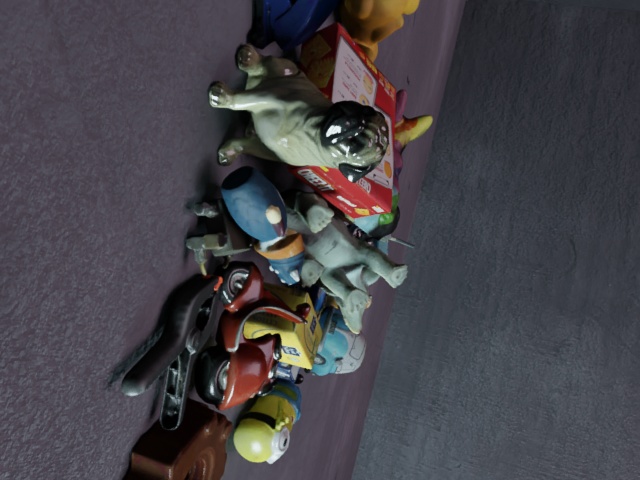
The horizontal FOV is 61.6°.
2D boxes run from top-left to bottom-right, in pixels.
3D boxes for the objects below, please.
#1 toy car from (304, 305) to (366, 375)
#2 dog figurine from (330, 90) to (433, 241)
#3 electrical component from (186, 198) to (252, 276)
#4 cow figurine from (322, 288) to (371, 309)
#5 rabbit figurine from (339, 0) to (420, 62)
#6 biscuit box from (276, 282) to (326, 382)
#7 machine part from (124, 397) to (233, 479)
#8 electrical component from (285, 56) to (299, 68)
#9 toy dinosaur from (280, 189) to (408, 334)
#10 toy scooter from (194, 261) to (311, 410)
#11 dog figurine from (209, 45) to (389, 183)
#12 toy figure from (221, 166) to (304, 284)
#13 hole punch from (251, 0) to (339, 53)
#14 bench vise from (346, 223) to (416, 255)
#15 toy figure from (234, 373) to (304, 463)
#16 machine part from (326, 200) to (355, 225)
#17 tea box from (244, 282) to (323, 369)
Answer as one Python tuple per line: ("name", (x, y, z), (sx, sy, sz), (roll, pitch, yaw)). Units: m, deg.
("toy car", (0.032, 0.200, 0.988), (0.161, 0.103, 0.109), (100, 10, -53))
("dog figurine", (0.104, -0.127, 0.868), (0.219, 0.108, 0.192), (-54, -150, 7))
("electrical component", (-0.114, -0.006, 0.609), (0.102, 0.045, 0.078), (-28, 100, -75))
("cow figurine", (0.043, 0.118, 1.082), (0.068, 0.167, 0.098), (40, 44, -24))
("rabbit figurine", (0.082, -0.356, 0.920), (0.173, 0.122, 0.162), (114, 0, -59))
("biscuit box", (-0.043, 0.139, 0.944), (0.059, 0.063, 0.203), (78, 27, -56))
("machine part", (-0.164, 0.278, 0.621), (0.179, 0.056, 0.179), (13, 90, -74))
("electrical component", (-0.035, -0.219, 0.761), (0.094, 0.021, 0.063), (12, 90, -74))
("toy dinosaur", (-0.008, -0.001, 0.801), (0.131, 0.192, 0.404), (-49, 128, -5))
("toy scooter", (-0.078, 0.121, 0.675), (0.135, 0.075, 0.183), (12, 86, -32))
("dog figurine", (-0.005, -0.143, 0.610), (0.121, 0.191, 0.172), (84, 22, -51))
("toy figure", (-0.056, -0.012, 0.611), (0.154, 0.058, 0.064), (60, -1, -35))
("hole punch", (-0.020, -0.288, 0.642), (0.142, 0.092, 0.115), (-63, 163, -54))
("bench vise", (0.093, 0.028, 1.167), (0.241, 0.129, 0.223), (159, -60, -69))
("toy figure", (-0.081, 0.292, 0.898), (0.180, 0.089, 0.082), (-68, 150, -62))
("machine part", (0.066, -0.141, 1.058), (0.201, 0.087, 0.201), (39, 65, -71))
("tea box", (-0.059, 0.131, 0.812), (0.169, 0.098, 0.068), (74, 32, -58))
